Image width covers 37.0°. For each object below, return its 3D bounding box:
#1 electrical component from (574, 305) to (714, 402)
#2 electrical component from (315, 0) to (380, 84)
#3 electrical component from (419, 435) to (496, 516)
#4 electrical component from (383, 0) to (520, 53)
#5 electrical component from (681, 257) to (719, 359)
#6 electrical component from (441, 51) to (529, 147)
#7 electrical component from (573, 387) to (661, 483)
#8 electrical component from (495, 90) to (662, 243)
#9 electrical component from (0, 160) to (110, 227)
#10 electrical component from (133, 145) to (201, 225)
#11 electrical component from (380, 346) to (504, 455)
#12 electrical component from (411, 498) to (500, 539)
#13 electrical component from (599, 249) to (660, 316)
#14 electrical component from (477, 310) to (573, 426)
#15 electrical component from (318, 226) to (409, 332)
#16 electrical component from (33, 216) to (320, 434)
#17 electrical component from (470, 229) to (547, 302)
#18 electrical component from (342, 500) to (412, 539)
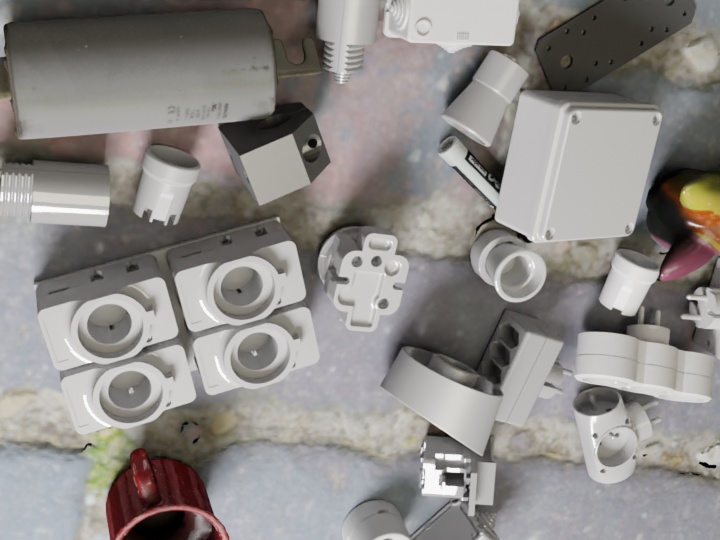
[{"bbox_3d":[0.252,0.069,0.942,0.138,0.052,0.073,14,77,-25],"label":"electrical component"},{"bbox_3d":[-0.009,-0.172,0.758,0.043,0.043,0.081,-1,112,-18],"label":"electrical component"},{"bbox_3d":[0.083,0.168,0.916,0.064,0.081,0.042,4,112,4],"label":"electrical component"},{"bbox_3d":[0.068,-0.206,0.768,0.100,0.048,0.099,-2,111,-19],"label":"electrical component"},{"bbox_3d":[0.319,0.034,0.952,0.076,0.047,0.083,4,110,-20],"label":"electrical component"},{"bbox_3d":[0.097,-0.132,0.813,0.044,0.044,0.065,31,94,-27],"label":"electrical component"},{"bbox_3d":[0.236,0.142,0.970,0.079,0.044,0.077,-22,117,-9],"label":"electrical component"},{"bbox_3d":[0.169,-0.081,0.835,0.109,0.056,0.108,-5,114,-35],"label":"electrical component"},{"bbox_3d":[-0.215,-0.053,0.738,0.081,0.043,0.043,2,110,-19],"label":"electrical component"},{"bbox_3d":[-0.139,-0.060,0.764,0.040,0.040,0.046,13,113,-23],"label":"electrical component"},{"bbox_3d":[0.065,0.104,0.869,0.099,0.099,0.064,21,97,-25],"label":"electrical component"},{"bbox_3d":[0.090,0.253,0.957,0.096,0.061,0.061,-42,118,1],"label":"electrical component"},{"bbox_3d":[0.229,0.011,0.917,0.040,0.040,0.046,11,114,-22],"label":"electrical component"},{"bbox_3d":[0.147,0.088,0.916,0.076,0.047,0.083,17,105,-24],"label":"electrical component"},{"bbox_3d":[0.000,0.000,0.825,0.058,0.057,0.078,6,109,-21],"label":"electrical component"},{"bbox_3d":[-0.132,0.042,0.796,0.186,0.060,0.105,-16,116,-12],"label":"electrical component"},{"bbox_3d":[0.118,-0.005,0.864,0.045,0.055,0.045,-7,113,-16],"label":"electrical component"},{"bbox_3d":[0.017,0.236,0.933,0.055,0.047,0.055,-7,113,-16],"label":"electrical component"}]
